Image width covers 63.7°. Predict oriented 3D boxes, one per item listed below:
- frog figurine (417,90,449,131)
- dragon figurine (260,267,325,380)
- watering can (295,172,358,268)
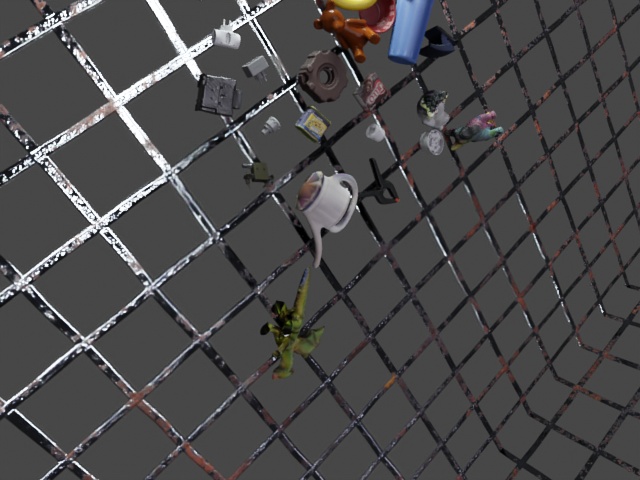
[{"bbox_3d":[0.446,-0.505,2.018,0.158,0.123,0.138,40,66,-67],"label":"frog figurine"},{"bbox_3d":[-0.073,0.317,1.844,0.239,0.123,0.412,37,80,-49],"label":"dragon figurine"},{"bbox_3d":[0.005,-0.091,1.798,0.222,0.104,0.350,33,81,-30],"label":"watering can"}]
